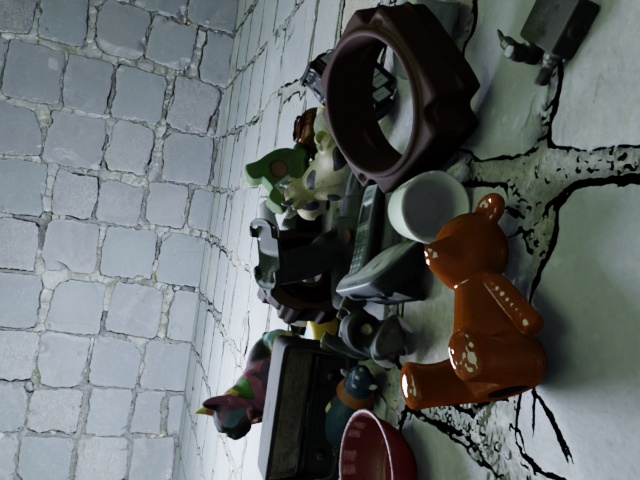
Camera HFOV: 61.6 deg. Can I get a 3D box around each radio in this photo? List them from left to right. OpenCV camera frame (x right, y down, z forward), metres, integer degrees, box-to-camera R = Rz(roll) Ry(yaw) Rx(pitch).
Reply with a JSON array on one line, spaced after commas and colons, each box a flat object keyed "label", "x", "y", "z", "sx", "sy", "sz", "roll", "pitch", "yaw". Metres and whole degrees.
[{"label": "radio", "x": -0.021, "y": 0.277, "z": 0.876, "sx": 0.073, "sy": 0.131, "sz": 0.229, "roll": -168, "pitch": 86, "yaw": -70}]

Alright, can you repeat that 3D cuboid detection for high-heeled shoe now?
[{"label": "high-heeled shoe", "x": -0.004, "y": -0.002, "z": 1.057, "sx": 0.145, "sy": 0.086, "sz": 0.249, "roll": -7, "pitch": 58, "yaw": 40}]

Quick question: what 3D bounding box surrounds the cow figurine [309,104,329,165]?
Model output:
[{"label": "cow figurine", "x": 0.015, "y": -0.193, "z": 1.051, "sx": 0.098, "sy": 0.068, "sz": 0.167, "roll": 158, "pitch": 121, "yaw": -75}]

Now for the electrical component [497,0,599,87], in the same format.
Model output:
[{"label": "electrical component", "x": 0.216, "y": -0.211, "z": 0.518, "sx": 0.078, "sy": 0.045, "sz": 0.102, "roll": -102, "pitch": 27, "yaw": -46}]

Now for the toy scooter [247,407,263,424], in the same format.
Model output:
[{"label": "toy scooter", "x": -0.066, "y": 0.355, "z": 0.970, "sx": 0.075, "sy": 0.135, "sz": 0.184, "roll": 130, "pitch": 142, "yaw": -55}]

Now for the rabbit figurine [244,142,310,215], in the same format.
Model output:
[{"label": "rabbit figurine", "x": -0.073, "y": -0.134, "z": 1.137, "sx": 0.159, "sy": 0.121, "sz": 0.170, "roll": -48, "pitch": -6, "yaw": -8}]

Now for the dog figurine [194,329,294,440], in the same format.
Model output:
[{"label": "dog figurine", "x": -0.140, "y": 0.281, "z": 1.058, "sx": 0.108, "sy": 0.219, "sz": 0.191, "roll": -47, "pitch": 56, "yaw": 52}]

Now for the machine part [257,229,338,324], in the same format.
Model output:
[{"label": "machine part", "x": -0.024, "y": 0.062, "z": 0.920, "sx": 0.056, "sy": 0.179, "sz": 0.179, "roll": 116, "pitch": 154, "yaw": -50}]

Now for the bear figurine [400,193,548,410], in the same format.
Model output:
[{"label": "bear figurine", "x": 0.140, "y": 0.051, "z": 0.520, "sx": 0.120, "sy": 0.132, "sz": 0.196, "roll": -48, "pitch": 44, "yaw": 50}]

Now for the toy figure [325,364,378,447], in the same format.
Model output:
[{"label": "toy figure", "x": 0.046, "y": 0.241, "z": 0.803, "sx": 0.058, "sy": 0.064, "sz": 0.154, "roll": -88, "pitch": 13, "yaw": -63}]

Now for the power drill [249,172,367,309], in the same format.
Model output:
[{"label": "power drill", "x": -0.002, "y": -0.002, "z": 0.819, "sx": 0.086, "sy": 0.207, "sz": 0.231, "roll": 3, "pitch": 97, "yaw": 53}]

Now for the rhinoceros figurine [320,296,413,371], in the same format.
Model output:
[{"label": "rhinoceros figurine", "x": 0.062, "y": 0.136, "z": 0.736, "sx": 0.073, "sy": 0.112, "sz": 0.190, "roll": -58, "pitch": -1, "yaw": -16}]

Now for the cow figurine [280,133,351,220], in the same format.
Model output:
[{"label": "cow figurine", "x": 0.008, "y": -0.107, "z": 0.949, "sx": 0.194, "sy": 0.127, "sz": 0.085, "roll": 120, "pitch": 154, "yaw": -43}]

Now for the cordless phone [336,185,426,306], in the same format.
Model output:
[{"label": "cordless phone", "x": 0.091, "y": -0.005, "z": 0.748, "sx": 0.146, "sy": 0.089, "sz": 0.184, "roll": 152, "pitch": 128, "yaw": -67}]

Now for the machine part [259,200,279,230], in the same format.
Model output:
[{"label": "machine part", "x": -0.109, "y": -0.016, "z": 1.320, "sx": 0.079, "sy": 0.079, "sz": 0.243, "roll": 123, "pitch": 150, "yaw": -51}]

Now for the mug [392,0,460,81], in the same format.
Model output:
[{"label": "mug", "x": 0.131, "y": -0.276, "z": 0.734, "sx": 0.110, "sy": 0.081, "sz": 0.107, "roll": -130, "pitch": 43, "yaw": -54}]

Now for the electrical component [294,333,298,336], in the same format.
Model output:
[{"label": "electrical component", "x": -0.068, "y": 0.228, "z": 1.195, "sx": 0.063, "sy": 0.021, "sz": 0.094, "roll": 171, "pitch": 105, "yaw": -71}]

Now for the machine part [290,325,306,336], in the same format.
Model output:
[{"label": "machine part", "x": -0.025, "y": 0.138, "z": 1.087, "sx": 0.084, "sy": 0.039, "sz": 0.138, "roll": -109, "pitch": 34, "yaw": -42}]

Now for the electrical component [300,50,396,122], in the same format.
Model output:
[{"label": "electrical component", "x": 0.053, "y": -0.245, "z": 0.861, "sx": 0.134, "sy": 0.115, "sz": 0.058, "roll": 46, "pitch": 146, "yaw": 8}]

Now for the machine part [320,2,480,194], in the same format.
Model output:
[{"label": "machine part", "x": 0.091, "y": -0.178, "z": 0.691, "sx": 0.201, "sy": 0.087, "sz": 0.201, "roll": 61, "pitch": 148, "yaw": 15}]
